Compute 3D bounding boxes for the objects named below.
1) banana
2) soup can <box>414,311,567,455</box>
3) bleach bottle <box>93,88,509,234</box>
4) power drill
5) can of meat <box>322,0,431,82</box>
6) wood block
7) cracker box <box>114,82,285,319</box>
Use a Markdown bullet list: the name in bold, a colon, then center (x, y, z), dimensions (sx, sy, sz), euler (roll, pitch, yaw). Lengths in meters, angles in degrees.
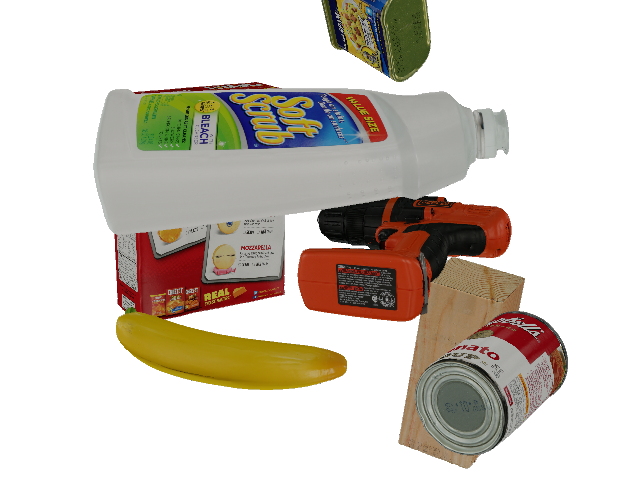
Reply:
- **banana**: center (-0.081, 0.081, 0.803), dimensions (0.198, 0.037, 0.069), euler (13, 29, 21)
- **soup can**: center (0.116, 0.095, 0.723), dimensions (0.069, 0.068, 0.102), euler (0, 15, 36)
- **bleach bottle**: center (-0.010, -0.061, 0.674), dimensions (0.251, 0.068, 0.102), euler (-6, 40, 2)
- **power drill**: center (0.053, 0.006, 0.917), dimensions (0.185, 0.057, 0.187), euler (3, 20, 26)
- **can of meat**: center (0.052, -0.204, 0.969), dimensions (0.057, 0.102, 0.084), euler (-39, 54, -18)
- **wood block**: center (0.159, 0.137, 1.205), dimensions (0.090, 0.206, 0.090), euler (17, 22, 22)
- **cracker box**: center (-0.118, -0.041, 1.043), dimensions (0.163, 0.214, 0.072), euler (-10, 20, -33)
